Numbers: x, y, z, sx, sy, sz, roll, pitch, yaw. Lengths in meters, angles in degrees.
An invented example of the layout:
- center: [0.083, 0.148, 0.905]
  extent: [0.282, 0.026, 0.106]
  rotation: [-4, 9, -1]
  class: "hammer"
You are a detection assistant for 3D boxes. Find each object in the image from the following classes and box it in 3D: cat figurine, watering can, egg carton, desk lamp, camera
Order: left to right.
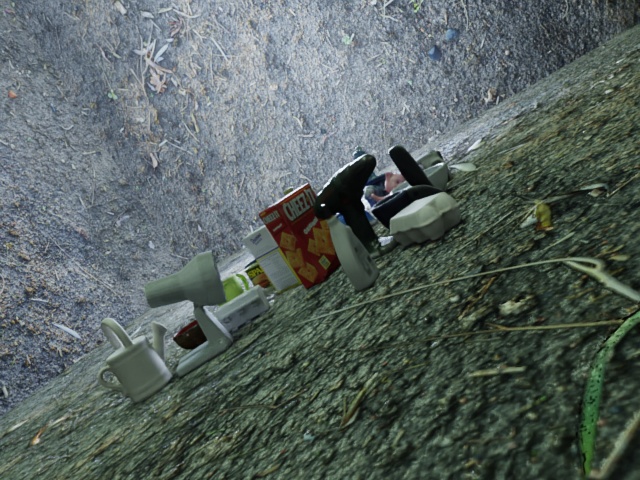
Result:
- center: [-0.418, 0.251, 1.276]
  extent: [0.100, 0.194, 0.173]
  rotation: [-26, 9, 35]
  class: "watering can"
- center: [-0.277, 0.155, 1.271]
  extent: [0.203, 0.213, 0.118]
  rotation: [-32, 7, -6]
  class: "desk lamp"
- center: [0.208, -0.139, 1.659]
  extent: [0.128, 0.118, 0.067]
  rotation: [-33, 7, -13]
  class: "cat figurine"
- center: [0.313, -0.202, 1.714]
  extent: [0.136, 0.101, 0.143]
  rotation: [-30, 7, 13]
  class: "camera"
- center: [0.211, -0.041, 1.155]
  extent: [0.107, 0.069, 0.150]
  rotation: [-35, 8, -26]
  class: "egg carton"

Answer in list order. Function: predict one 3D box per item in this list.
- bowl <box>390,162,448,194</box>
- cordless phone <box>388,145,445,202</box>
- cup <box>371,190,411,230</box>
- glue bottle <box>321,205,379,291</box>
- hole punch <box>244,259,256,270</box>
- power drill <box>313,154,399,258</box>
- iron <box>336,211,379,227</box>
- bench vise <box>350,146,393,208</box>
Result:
- center: [0.273, -0.133, 1.512]
  extent: [0.167, 0.075, 0.167]
  rotation: [-31, 7, 5]
  class: "bowl"
- center: [0.207, -0.138, 1.372]
  extent: [0.094, 0.185, 0.147]
  rotation: [-36, 8, -30]
  class: "cordless phone"
- center: [0.175, -0.055, 1.301]
  extent: [0.091, 0.095, 0.118]
  rotation: [-30, 7, 7]
  class: "cup"
- center: [0.050, 0.008, 1.076]
  extent: [0.037, 0.173, 0.078]
  rotation: [-27, 8, 27]
  class: "glue bottle"
- center: [-0.166, 0.087, 1.780]
  extent: [0.108, 0.091, 0.101]
  rotation: [-28, 8, 22]
  class: "hole punch"
- center: [0.088, -0.064, 1.266]
  extent: [0.076, 0.208, 0.229]
  rotation: [-37, 9, -39]
  class: "power drill"
- center: [0.059, -0.076, 1.750]
  extent: [0.119, 0.141, 0.257]
  rotation: [-37, 9, -39]
  class: "iron"
- center: [0.168, -0.193, 1.780]
  extent: [0.121, 0.220, 0.207]
  rotation: [-31, 7, 5]
  class: "bench vise"
